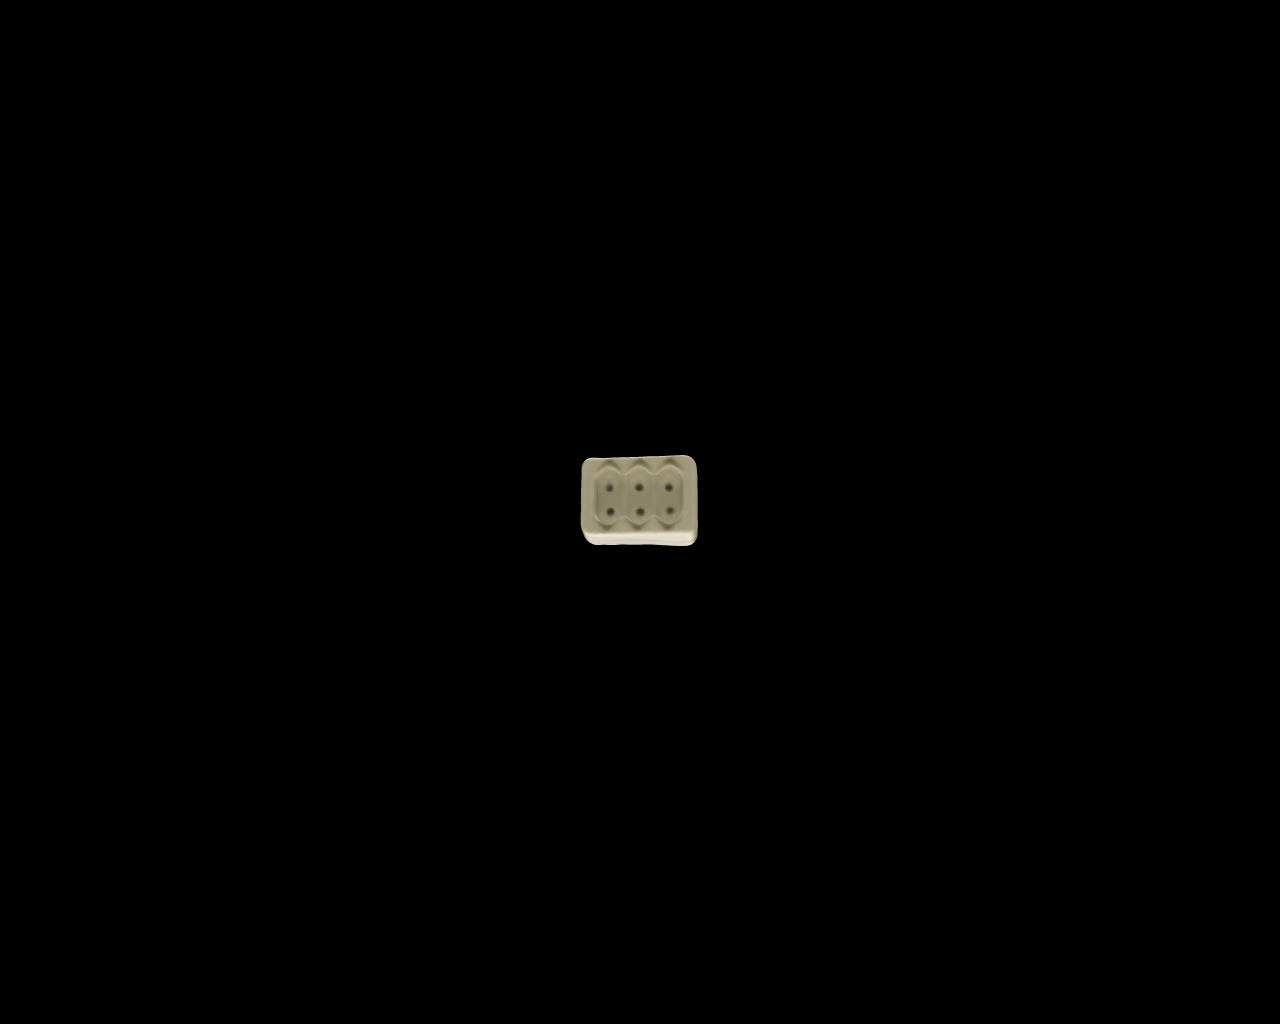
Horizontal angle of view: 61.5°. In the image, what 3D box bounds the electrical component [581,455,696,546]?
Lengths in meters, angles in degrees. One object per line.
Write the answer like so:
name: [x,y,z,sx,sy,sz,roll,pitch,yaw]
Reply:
electrical component: [0.001,-0.003,0.650,0.066,0.047,0.076,0,-11,2]
